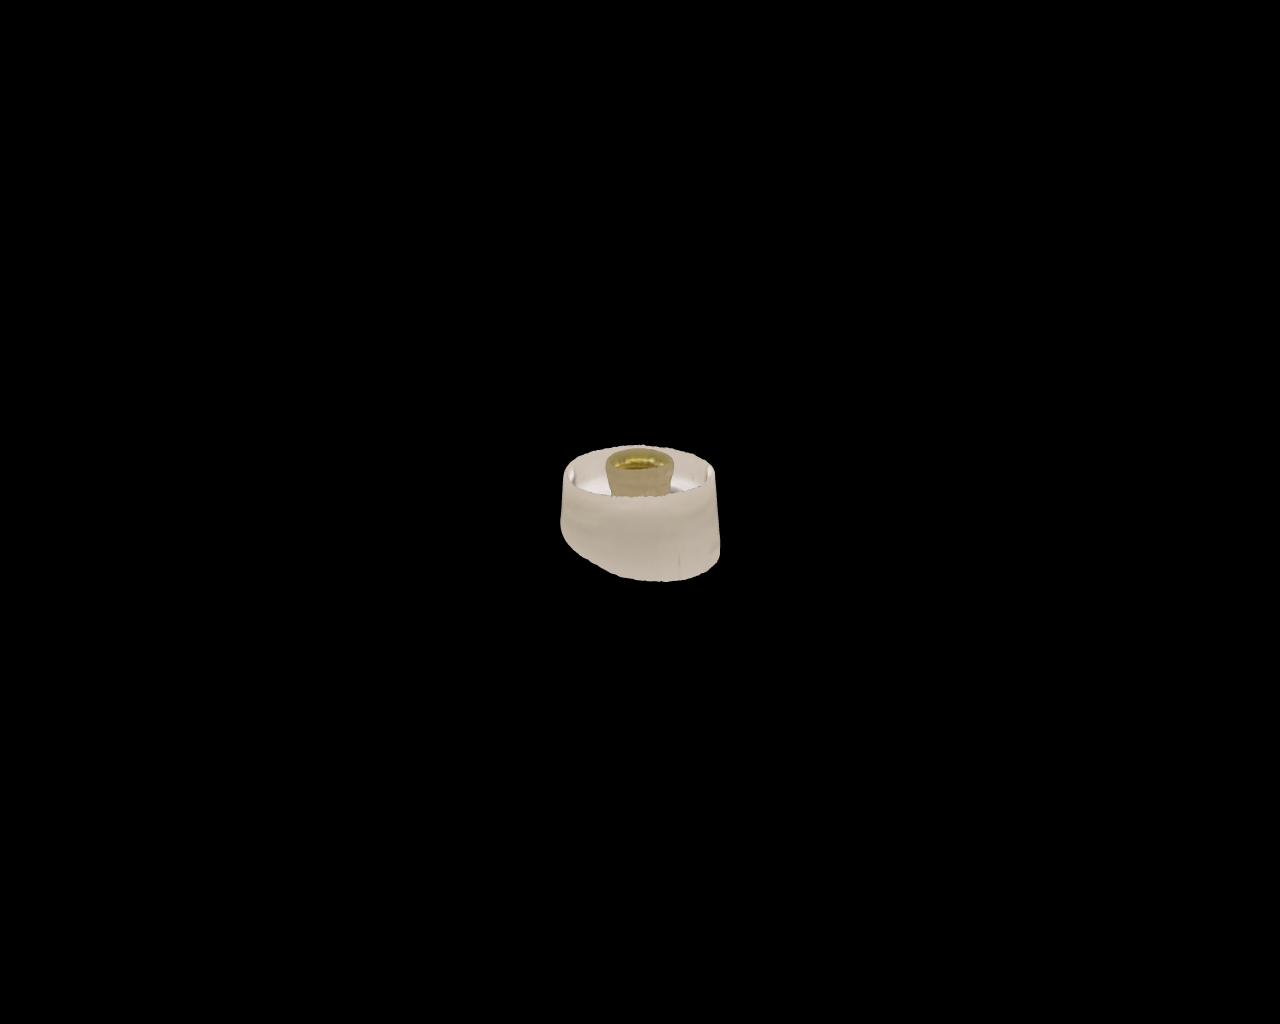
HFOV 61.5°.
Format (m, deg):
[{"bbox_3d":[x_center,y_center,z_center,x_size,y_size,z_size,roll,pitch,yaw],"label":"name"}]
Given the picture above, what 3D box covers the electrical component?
[{"bbox_3d":[0.001,-0.003,0.650,0.099,0.064,0.099,0,23,0],"label":"electrical component"}]
